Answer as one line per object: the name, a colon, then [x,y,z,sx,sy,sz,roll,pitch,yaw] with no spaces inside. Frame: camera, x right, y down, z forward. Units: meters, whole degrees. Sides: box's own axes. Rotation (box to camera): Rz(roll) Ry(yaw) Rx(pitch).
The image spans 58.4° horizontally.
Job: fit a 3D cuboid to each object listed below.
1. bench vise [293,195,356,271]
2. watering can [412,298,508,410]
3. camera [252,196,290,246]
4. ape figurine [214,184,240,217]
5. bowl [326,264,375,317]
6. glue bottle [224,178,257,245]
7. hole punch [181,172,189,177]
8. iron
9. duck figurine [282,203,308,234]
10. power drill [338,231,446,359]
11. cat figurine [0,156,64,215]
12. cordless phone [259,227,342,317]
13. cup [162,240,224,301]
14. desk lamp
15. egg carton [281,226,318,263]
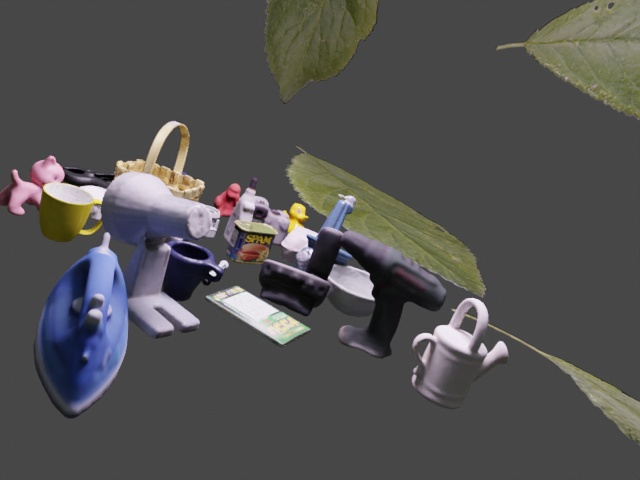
bench vise: [0.023,0.009,1.296,0.121,0.220,0.207,22,16,2]
watering can: [0.254,0.196,1.033,0.173,0.194,0.100,9,20,-36]
camera: [-0.158,-0.065,1.520,0.143,0.101,0.136,16,17,-18]
ape figurine: [-0.246,-0.111,1.573,0.078,0.092,0.076,20,16,-4]
bowl: [0.073,0.122,1.257,0.167,0.075,0.167,20,16,-6]
glue bottle: [-0.181,-0.068,1.369,0.037,0.173,0.078,11,19,-32]
hole punch: [-0.388,-0.131,1.459,0.101,0.091,0.108,11,19,-32]
iron: [-0.299,0.096,0.752,0.119,0.141,0.257,14,18,-24]
duck figurine: [-0.074,-0.066,1.653,0.078,0.086,0.104,2,25,-48]
power drill: [0.114,0.112,1.101,0.229,0.208,0.075,21,16,-2]
cat figurine: [-0.566,-0.117,1.143,0.067,0.118,0.128,27,17,19]
cordless phone: [-0.037,0.045,1.166,0.147,0.185,0.094,20,16,-5]
cup: [-0.231,0.065,1.019,0.117,0.095,0.092,25,17,13]
desk lamp: [-0.264,0.015,0.928,0.202,0.213,0.118,30,18,27]
egg carton: [-0.038,0.020,1.455,0.107,0.069,0.150,23,16,4]
